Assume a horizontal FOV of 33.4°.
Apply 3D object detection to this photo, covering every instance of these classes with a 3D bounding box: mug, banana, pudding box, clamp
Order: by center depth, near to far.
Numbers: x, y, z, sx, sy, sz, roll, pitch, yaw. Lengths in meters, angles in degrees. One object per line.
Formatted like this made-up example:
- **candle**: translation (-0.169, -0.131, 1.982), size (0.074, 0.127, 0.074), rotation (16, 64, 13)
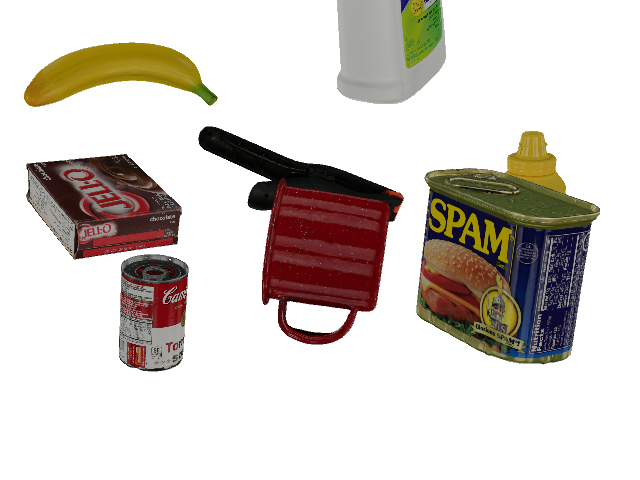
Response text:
- **mug**: translation (0.003, 0.018, 0.769), size (0.081, 0.117, 0.093), rotation (8, -19, 3)
- **pudding box**: translation (-0.178, -0.030, 0.865), size (0.089, 0.039, 0.114), rotation (-8, 30, -33)
- **clamp**: translation (-0.007, -0.050, 1.035), size (0.209, 0.036, 0.165), rotation (15, 20, -23)
- **banana**: translation (-0.198, -0.164, 1.044), size (0.197, 0.070, 0.037), rotation (-6, -39, -31)

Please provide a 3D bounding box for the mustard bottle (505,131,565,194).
- **mustard bottle**: translation (0.183, -0.001, 0.936), size (0.058, 0.192, 0.096), rotation (-2, 19, 3)

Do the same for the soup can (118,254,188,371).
- **soup can**: translation (-0.171, 0.074, 1.088), size (0.068, 0.102, 0.068), rotation (5, 21, -2)

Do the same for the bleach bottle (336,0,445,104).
- **bleach bottle**: translation (0.046, -0.237, 0.801), size (0.068, 0.251, 0.102), rotation (13, 39, 29)

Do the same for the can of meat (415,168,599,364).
- **can of meat**: translation (0.099, 0.013, 0.591), size (0.057, 0.084, 0.102), rotation (-6, 20, -32)
